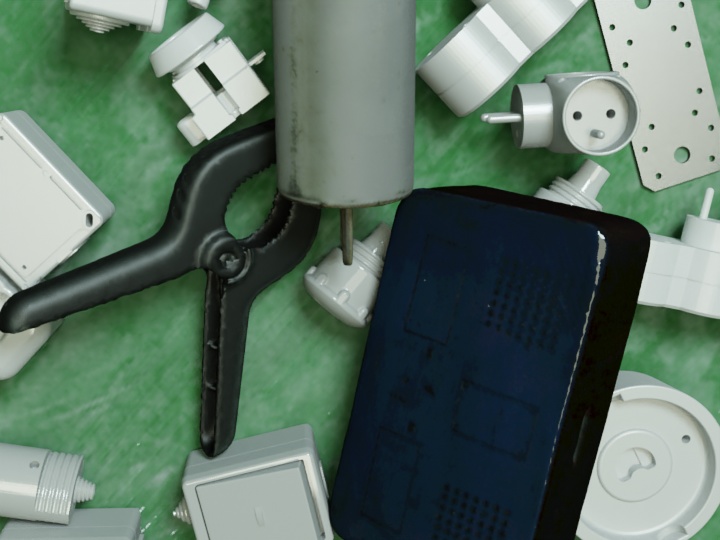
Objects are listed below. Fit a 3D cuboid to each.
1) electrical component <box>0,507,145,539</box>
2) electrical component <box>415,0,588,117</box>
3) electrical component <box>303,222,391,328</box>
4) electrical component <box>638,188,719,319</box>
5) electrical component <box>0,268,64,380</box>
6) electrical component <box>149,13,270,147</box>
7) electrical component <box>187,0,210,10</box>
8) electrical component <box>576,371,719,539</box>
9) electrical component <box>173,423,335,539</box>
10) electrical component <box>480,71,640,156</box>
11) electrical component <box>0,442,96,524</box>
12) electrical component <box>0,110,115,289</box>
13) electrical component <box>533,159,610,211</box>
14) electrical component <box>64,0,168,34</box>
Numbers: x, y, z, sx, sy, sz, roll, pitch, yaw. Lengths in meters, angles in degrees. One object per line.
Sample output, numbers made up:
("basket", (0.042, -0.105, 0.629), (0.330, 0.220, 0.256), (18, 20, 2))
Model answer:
("electrical component", (-0.171, 0.185, 0.657), (0.096, 0.061, 0.061), (0, 101, -4))
("electrical component", (0.082, -0.161, 0.612), (0.138, 0.052, 0.073), (-44, 100, 1))
("electrical component", (0.000, 0.000, 0.644), (0.048, 0.048, 0.062), (40, 86, -10))
("electrical component", (0.212, -0.012, 0.652), (0.138, 0.052, 0.073), (11, 100, -6))
("electrical component", (-0.224, 0.015, 0.622), (0.095, 0.059, 0.053), (42, 95, -10))
("electrical component", (-0.087, -0.112, 0.616), (0.066, 0.048, 0.055), (-37, 109, 3))
("electrical component", (-0.081, -0.177, 0.604), (0.035, 0.035, 0.061), (20, 87, -8))
("electrical component", (0.165, 0.115, 0.668), (0.108, 0.060, 0.108), (-1, 101, -4))
("electrical component", (-0.068, 0.141, 0.656), (0.096, 0.061, 0.061), (-13, 101, -2))
("electrical component", (0.110, -0.090, 0.617), (0.079, 0.077, 0.044), (-4, 101, -3))
("electrical component", (-0.202, 0.129, 0.653), (0.081, 0.043, 0.043), (9, 100, -6))
("electrical component", (-0.195, -0.046, 0.612), (0.062, 0.061, 0.096), (-42, 101, 4))
("electrical component", (0.125, -0.037, 0.646), (0.043, 0.043, 0.062), (34, 95, -9))
("electrical component", (-0.127, -0.176, 0.574), (0.048, 0.100, 0.099), (9, 100, -19))
